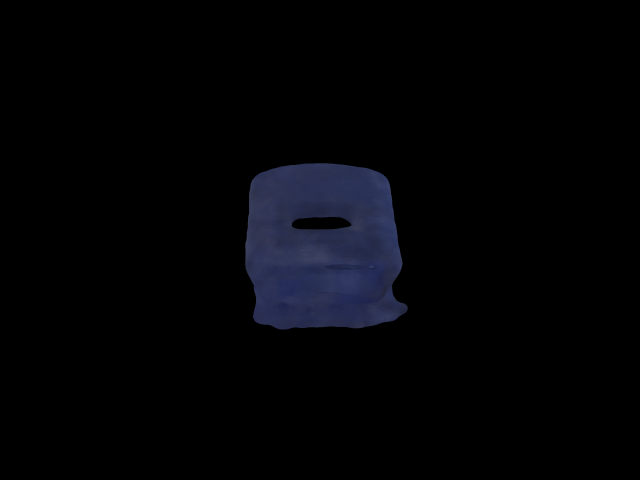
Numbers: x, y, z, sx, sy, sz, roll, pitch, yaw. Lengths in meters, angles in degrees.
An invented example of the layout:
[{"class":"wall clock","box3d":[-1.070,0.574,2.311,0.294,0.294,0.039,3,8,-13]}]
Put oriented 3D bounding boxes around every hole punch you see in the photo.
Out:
[{"class":"hole punch","box3d":[0.004,0.001,0.400,0.108,0.091,0.101,-1,23,-3]}]
